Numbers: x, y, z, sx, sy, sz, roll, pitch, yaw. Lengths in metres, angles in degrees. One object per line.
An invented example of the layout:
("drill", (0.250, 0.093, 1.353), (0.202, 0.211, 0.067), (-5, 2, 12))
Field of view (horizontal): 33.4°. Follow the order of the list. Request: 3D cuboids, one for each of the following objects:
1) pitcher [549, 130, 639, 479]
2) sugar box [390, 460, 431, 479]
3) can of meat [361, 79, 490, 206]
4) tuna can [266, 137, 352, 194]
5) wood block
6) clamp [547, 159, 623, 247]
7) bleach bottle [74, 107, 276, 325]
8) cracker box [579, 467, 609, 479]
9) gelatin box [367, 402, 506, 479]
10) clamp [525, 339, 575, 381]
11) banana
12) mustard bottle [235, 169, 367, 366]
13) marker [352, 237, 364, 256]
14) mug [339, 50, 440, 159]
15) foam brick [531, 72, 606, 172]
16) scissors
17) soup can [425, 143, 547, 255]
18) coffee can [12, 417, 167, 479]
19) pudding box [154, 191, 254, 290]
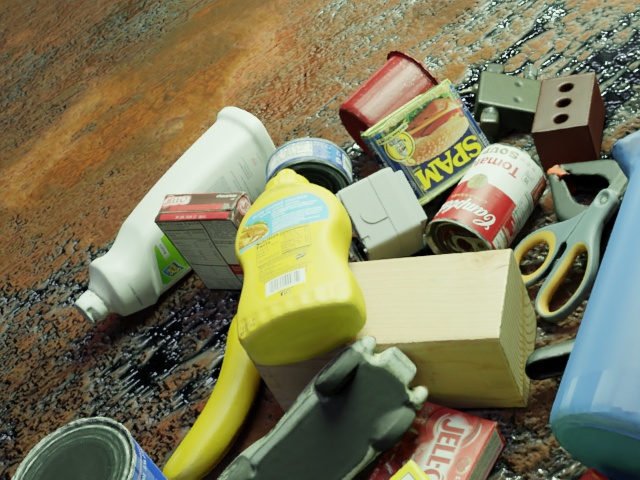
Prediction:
("pitcher", (0.252, 0.044, 0.701), (0.149, 0.145, 0.242), (-7, 49, 53))
("sugar box", (0.029, 0.241, 0.707), (0.176, 0.048, 0.093), (-44, 45, -1))
("can of meat", (0.101, -0.090, 1.000), (0.102, 0.084, 0.057), (-34, 7, -8))
("tuna can", (-0.010, -0.057, 1.041), (0.086, 0.086, 0.033), (-16, 42, 14))
("wood block", (0.059, 0.076, 0.854), (0.206, 0.090, 0.090), (-6, 44, 25))
("clamp", (0.260, -0.028, 0.886), (0.120, 0.039, 0.172), (-35, 42, -1))
("bleach bottle", (-0.146, -0.017, 1.062), (0.250, 0.102, 0.068), (-45, 43, -20))
("cracker box", (0.151, 0.260, 0.617), (0.213, 0.072, 0.164), (-41, 39, -13))
("gelatin box", (0.085, 0.166, 0.788), (0.073, 0.030, 0.089), (12, 54, 37))
("clamp", (0.264, 0.070, 0.780), (0.165, 0.036, 0.209), (28, 65, 39))
("banana", (-0.087, 0.137, 0.913), (0.070, 0.037, 0.197), (5, 49, 33))
("mustard bottle", (-0.021, 0.008, 0.854), (0.096, 0.058, 0.191), (-23, 40, 13))
("marker", (-0.007, 0.001, 1.028), (0.121, 0.020, 0.020), (6, 50, 35))
("mug", (0.082, -0.121, 1.066), (0.081, 0.093, 0.117), (-43, 77, -10))
("foam brick", (0.230, -0.108, 0.983), (0.053, 0.051, 0.078), (-5, 45, 26))
("scissors", (0.218, -0.027, 0.879), (0.096, 0.016, 0.201), (16, 77, 53))
("soup can", (0.146, -0.027, 0.933), (0.069, 0.068, 0.102), (13, 54, 39))
("coffee can", (-0.149, 0.213, 0.787), (0.103, 0.140, 0.103), (-16, 41, 14))
("pudding box", (-0.089, 0.002, 1.000), (0.090, 0.113, 0.039), (1, 51, 30))
